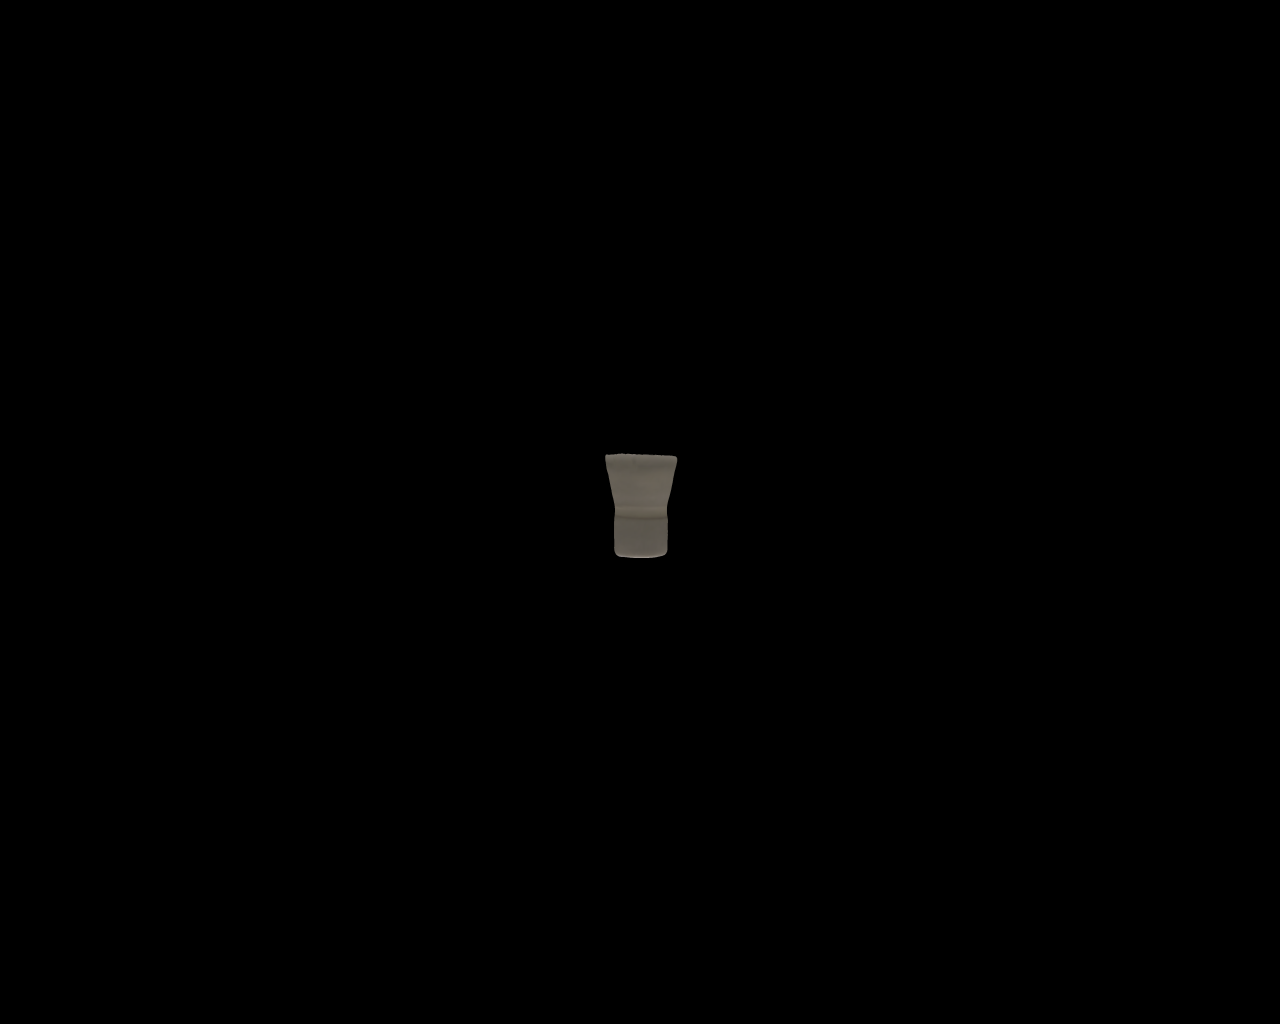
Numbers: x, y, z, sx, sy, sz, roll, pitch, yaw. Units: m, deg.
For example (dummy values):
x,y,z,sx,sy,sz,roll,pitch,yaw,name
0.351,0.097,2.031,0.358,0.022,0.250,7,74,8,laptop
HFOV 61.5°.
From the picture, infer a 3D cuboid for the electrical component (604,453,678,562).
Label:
x,y,z,sx,sy,sz,roll,pitch,yaw,name
0.001,-0.003,0.650,0.044,0.065,0.044,0,4,0,electrical component
